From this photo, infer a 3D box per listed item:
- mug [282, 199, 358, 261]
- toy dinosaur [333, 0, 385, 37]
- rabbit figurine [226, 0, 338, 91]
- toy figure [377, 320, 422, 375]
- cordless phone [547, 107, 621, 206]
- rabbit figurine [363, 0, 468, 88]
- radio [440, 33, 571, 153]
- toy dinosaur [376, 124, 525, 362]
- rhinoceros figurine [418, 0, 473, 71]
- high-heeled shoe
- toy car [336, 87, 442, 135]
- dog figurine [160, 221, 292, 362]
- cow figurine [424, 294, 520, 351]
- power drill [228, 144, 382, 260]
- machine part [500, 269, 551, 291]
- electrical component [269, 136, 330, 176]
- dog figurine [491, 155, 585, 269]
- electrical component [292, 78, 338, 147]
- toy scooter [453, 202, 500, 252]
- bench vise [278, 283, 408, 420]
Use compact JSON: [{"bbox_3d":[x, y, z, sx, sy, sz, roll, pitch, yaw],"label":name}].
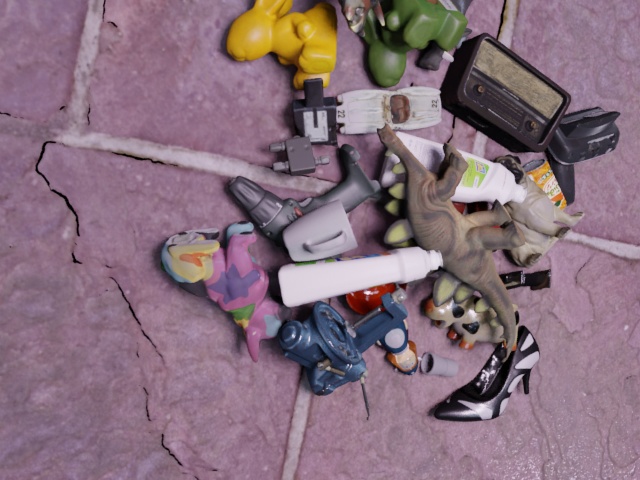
[{"bbox_3d":[-0.002,-0.003,0.836,0.107,0.110,0.080,-21,116,5],"label":"mug"},{"bbox_3d":[-0.016,-0.476,0.812,0.131,0.192,0.405,-38,66,2],"label":"toy dinosaur"},{"bbox_3d":[-0.060,-0.325,0.843,0.173,0.122,0.162,0,94,-2],"label":"rabbit figurine"},{"bbox_3d":[0.143,0.196,1.001,0.064,0.058,0.154,-21,108,26],"label":"toy figure"},{"bbox_3d":[0.523,-0.161,1.073,0.147,0.089,0.184,-17,113,-15],"label":"cordless phone"},{"bbox_3d":[0.123,-0.336,0.884,0.121,0.170,0.159,-22,70,-40],"label":"rabbit figurine"},{"bbox_3d":[0.339,-0.261,0.994,0.229,0.073,0.131,26,88,-18],"label":"radio"},{"bbox_3d":[0.230,0.008,0.901,0.198,0.105,0.471,-36,99,21],"label":"toy dinosaur"},{"bbox_3d":[0.220,-0.393,0.946,0.112,0.073,0.190,26,87,-29],"label":"rhinoceros figurine"},{"bbox_3d":[0.329,0.261,1.055,0.249,0.086,0.145,-11,97,-21],"label":"high-heeled shoe"},{"bbox_3d":[0.120,-0.226,0.939,0.202,0.056,0.073,-8,100,-17],"label":"toy car"},{"bbox_3d":[-0.147,0.090,0.870,0.192,0.108,0.219,-11,104,-14],"label":"dog figurine"},{"bbox_3d":[0.291,0.139,1.024,0.195,0.085,0.127,7,101,-16],"label":"cow figurine"},{"bbox_3d":[-0.010,-0.070,0.907,0.207,0.086,0.232,-43,107,-13],"label":"power drill"},{"bbox_3d":[0.394,0.080,1.060,0.139,0.084,0.039,1,69,-26],"label":"machine part"},{"bbox_3d":[-0.033,-0.136,0.861,0.094,0.021,0.063,-9,73,-4],"label":"electrical component"},{"bbox_3d":[0.375,-0.052,1.036,0.191,0.121,0.172,44,126,16],"label":"dog figurine"},{"bbox_3d":[-0.010,-0.208,0.875,0.075,0.048,0.119,-7,123,2],"label":"electrical component"},{"bbox_3d":[0.261,-0.046,0.997,0.184,0.075,0.135,1,96,-20],"label":"toy scooter"},{"bbox_3d":[0.057,0.166,0.896,0.240,0.129,0.223,-39,121,16],"label":"bench vise"}]
